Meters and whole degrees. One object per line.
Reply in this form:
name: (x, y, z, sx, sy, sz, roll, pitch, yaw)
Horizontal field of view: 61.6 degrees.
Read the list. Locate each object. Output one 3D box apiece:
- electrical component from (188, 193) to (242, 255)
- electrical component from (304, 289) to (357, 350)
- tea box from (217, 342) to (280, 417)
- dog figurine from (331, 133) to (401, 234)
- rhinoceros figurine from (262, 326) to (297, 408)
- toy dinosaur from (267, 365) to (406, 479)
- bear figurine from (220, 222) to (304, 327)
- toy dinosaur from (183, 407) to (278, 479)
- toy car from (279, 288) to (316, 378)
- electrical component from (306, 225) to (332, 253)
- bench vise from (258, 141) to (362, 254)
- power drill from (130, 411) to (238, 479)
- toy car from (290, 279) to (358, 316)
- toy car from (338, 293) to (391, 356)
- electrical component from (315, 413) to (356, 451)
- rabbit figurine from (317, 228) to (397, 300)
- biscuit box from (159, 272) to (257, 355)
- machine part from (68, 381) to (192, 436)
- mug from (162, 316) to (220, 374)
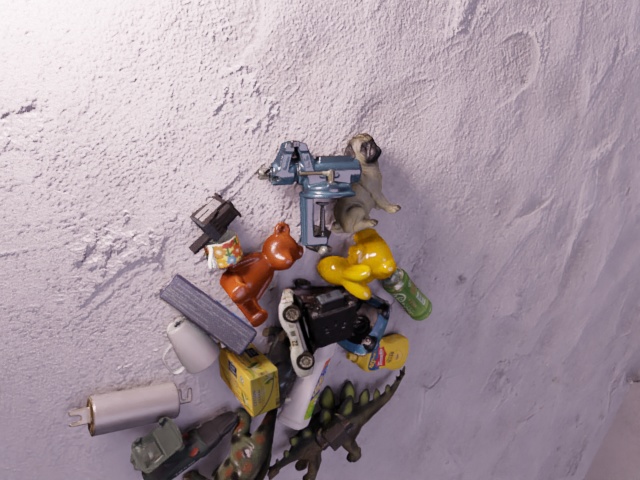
electrical component: (-0.219, -0.031, 1.052, 0.119, 0.075, 0.047, -43, 127, -10)
electrical component: (0.024, 0.179, 1.246, 0.115, 0.058, 0.134, -18, 126, -20)
tea box: (-0.156, 0.286, 1.155, 0.068, 0.170, 0.098, -15, 114, -29)
dog figurine: (0.074, -0.126, 1.212, 0.172, 0.121, 0.190, -34, 109, -23)
rhinoceros figurine: (-0.096, 0.290, 1.245, 0.112, 0.073, 0.190, 22, 77, -51)
toy dinosaur: (0.056, 0.486, 1.422, 0.471, 0.105, 0.198, -21, 115, -32)
bear figurine: (-0.108, 0.066, 1.132, 0.196, 0.132, 0.120, -35, 128, -12)
toy dinosaur: (-0.180, 0.526, 1.218, 0.131, 0.192, 0.404, 33, 89, -41)
toy car: (-0.051, 0.203, 1.177, 0.056, 0.073, 0.201, -14, 105, 6)
electrical component: (-0.003, -0.004, 1.241, 0.094, 0.021, 0.063, 21, 95, -37)
bench vise: (-0.019, -0.087, 1.123, 0.224, 0.129, 0.240, -6, 102, -25)
power drill: (-0.294, 0.429, 1.141, 0.232, 0.086, 0.207, -37, 160, -9)
toy car: (0.009, 0.140, 1.287, 0.202, 0.053, 0.089, 4, 108, -36)
toy car: (0.118, 0.221, 1.371, 0.161, 0.109, 0.102, -59, 152, -16)
electrical component: (0.037, 0.477, 1.336, 0.102, 0.045, 0.078, -42, 142, -11)
rabbit figurine: (0.083, 0.069, 1.264, 0.173, 0.162, 0.121, -10, 127, -12)
biscuit box: (-0.221, 0.148, 1.074, 0.202, 0.059, 0.063, 39, 82, -9)
machine part: (-0.376, 0.339, 1.085, 0.243, 0.079, 0.079, -2, 109, -35)
mug: (-0.278, 0.217, 1.109, 0.109, 0.081, 0.107, -34, 113, -15)
